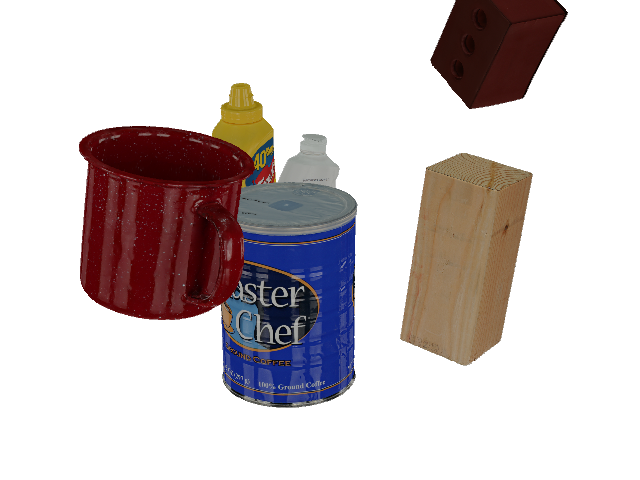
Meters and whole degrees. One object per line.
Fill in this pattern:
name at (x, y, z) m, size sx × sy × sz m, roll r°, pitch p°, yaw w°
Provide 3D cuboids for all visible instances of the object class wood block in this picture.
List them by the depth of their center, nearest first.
wood block at (0.160, 0.020, 1.182) m, size 0.090 × 0.206 × 0.090 m, roll 21°, pitch 26°, yaw 30°

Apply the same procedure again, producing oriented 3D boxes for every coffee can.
coffee can at (-0.025, 0.038, 0.794) m, size 0.103 × 0.140 × 0.103 m, roll 0°, pitch 20°, yaw 0°

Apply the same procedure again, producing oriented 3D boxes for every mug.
mug at (-0.079, -0.005, 0.571) m, size 0.093 × 0.081 × 0.117 m, roll -11°, pitch 29°, yaw -42°

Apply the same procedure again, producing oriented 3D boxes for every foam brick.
foam brick at (0.118, -0.136, 0.715) m, size 0.051 × 0.053 × 0.078 m, roll -17°, pitch -33°, yaw -29°

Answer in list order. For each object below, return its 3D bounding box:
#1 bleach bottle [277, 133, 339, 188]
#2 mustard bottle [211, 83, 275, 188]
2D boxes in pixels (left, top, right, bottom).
bleach bottle at (-0.008, -0.004, 1.300) m, size 0.102 × 0.251 × 0.068 m, roll -6°, pitch 20°, yaw -31°
mustard bottle at (-0.076, -0.063, 1.069) m, size 0.058 × 0.192 × 0.096 m, roll 7°, pitch 25°, yaw 19°
